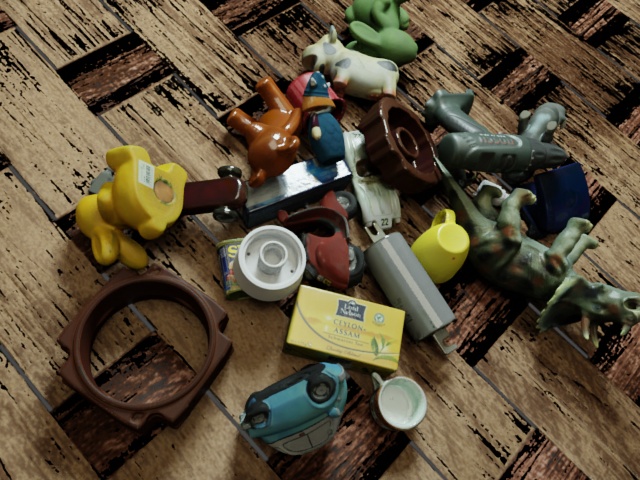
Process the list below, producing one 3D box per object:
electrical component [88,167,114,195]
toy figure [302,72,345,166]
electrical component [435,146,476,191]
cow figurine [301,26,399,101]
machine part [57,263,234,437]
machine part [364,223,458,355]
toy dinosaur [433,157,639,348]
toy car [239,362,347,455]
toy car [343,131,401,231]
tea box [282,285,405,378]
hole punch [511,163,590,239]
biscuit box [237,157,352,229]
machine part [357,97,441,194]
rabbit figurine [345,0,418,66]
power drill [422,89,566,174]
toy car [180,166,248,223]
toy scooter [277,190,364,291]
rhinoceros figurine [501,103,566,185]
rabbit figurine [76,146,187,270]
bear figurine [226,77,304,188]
[{"bbox_3d":[-0.344,-0.081,0.877,0.063,0.021,0.094,23,64,0],"label":"electrical component"},{"bbox_3d":[0.002,-0.204,0.901,0.058,0.064,0.154,-15,84,6],"label":"toy figure"},{"bbox_3d":[0.249,-0.134,1.010,0.078,0.045,0.102,8,63,-9],"label":"electrical component"},{"bbox_3d":[0.059,-0.336,1.048,0.195,0.085,0.127,15,69,-1],"label":"cow figurine"},{"bbox_3d":[-0.240,0.149,0.752,0.201,0.087,0.201,34,63,4],"label":"machine part"},{"bbox_3d":[0.141,0.076,0.867,0.079,0.079,0.243,-24,74,-21],"label":"machine part"},{"bbox_3d":[0.334,0.025,0.912,0.405,0.131,0.192,29,84,18],"label":"toy dinosaur"},{"bbox_3d":[-0.026,0.241,0.744,0.162,0.109,0.103,-25,90,-12],"label":"toy car"},{"bbox_3d":[0.088,-0.108,0.958,0.073,0.056,0.202,-8,66,-15],"label":"toy car"},{"bbox_3d":[0.036,0.141,0.821,0.170,0.068,0.098,13,64,-4],"label":"tea box"},{"bbox_3d":[0.439,-0.075,0.998,0.142,0.092,0.116,-16,73,-22],"label":"hole punch"},{"bbox_3d":[-0.045,-0.089,0.919,0.203,0.062,0.059,-22,70,-21],"label":"biscuit box"},{"bbox_3d":[0.145,-0.164,0.957,0.179,0.056,0.179,28,47,-34],"label":"machine part"},{"bbox_3d":[0.129,-0.424,1.083,0.159,0.121,0.170,-16,66,-11],"label":"rabbit figurine"},{"bbox_3d":[0.293,-0.187,0.960,0.232,0.086,0.207,-7,49,-22],"label":"power drill"},{"bbox_3d":[-0.210,-0.064,0.857,0.202,0.053,0.089,-6,70,14],"label":"toy car"},{"bbox_3d":[-0.002,-0.003,0.880,0.135,0.075,0.184,1,61,-11],"label":"toy scooter"},{"bbox_3d":[0.418,-0.192,1.039,0.073,0.112,0.190,24,73,32],"label":"rhinoceros figurine"},{"bbox_3d":[-0.289,-0.037,0.796,0.173,0.122,0.162,-13,78,25],"label":"rabbit figurine"},{"bbox_3d":[-0.093,-0.175,0.885,0.132,0.120,0.196,43,23,-12],"label":"bear figurine"}]
